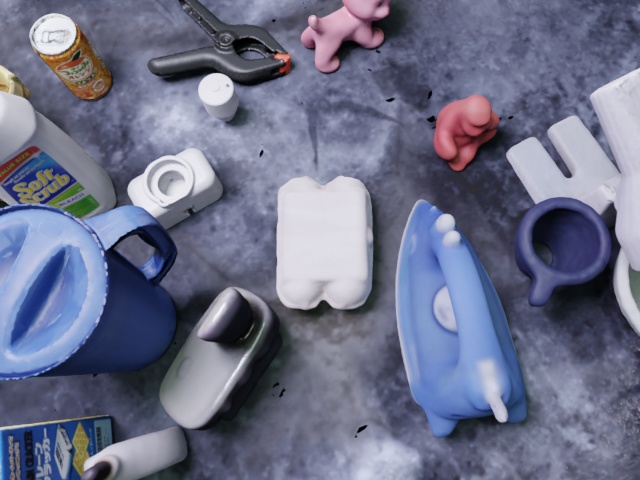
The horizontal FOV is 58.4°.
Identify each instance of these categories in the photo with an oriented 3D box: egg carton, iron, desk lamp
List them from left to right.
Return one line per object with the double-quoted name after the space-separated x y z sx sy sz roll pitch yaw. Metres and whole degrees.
0.006 0.002 0.631 0.107 0.069 0.150 -2 76 2 "egg carton"
0.136 0.061 0.575 0.118 0.141 0.258 -12 76 -1 "iron"
0.299 -0.061 0.564 0.118 0.213 0.203 -28 77 -5 "desk lamp"

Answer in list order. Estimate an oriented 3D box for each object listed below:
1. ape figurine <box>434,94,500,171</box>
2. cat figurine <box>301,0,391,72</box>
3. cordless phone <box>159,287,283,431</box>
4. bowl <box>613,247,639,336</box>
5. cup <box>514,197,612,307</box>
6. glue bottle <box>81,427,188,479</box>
0.168 -0.131 0.648 0.078 0.092 0.076 -13 76 -1 "ape figurine"
0.038 -0.275 0.675 0.128 0.118 0.067 -33 77 -6 "cat figurine"
-0.107 0.109 0.548 0.094 0.185 0.148 28 78 9 "cordless phone"
0.383 0.050 0.604 0.167 0.075 0.167 0 76 2 "bowl"
0.239 0.022 0.606 0.091 0.095 0.118 25 78 8 "cup"
-0.180 0.207 0.532 0.078 0.173 0.037 -20 76 -3 "glue bottle"
